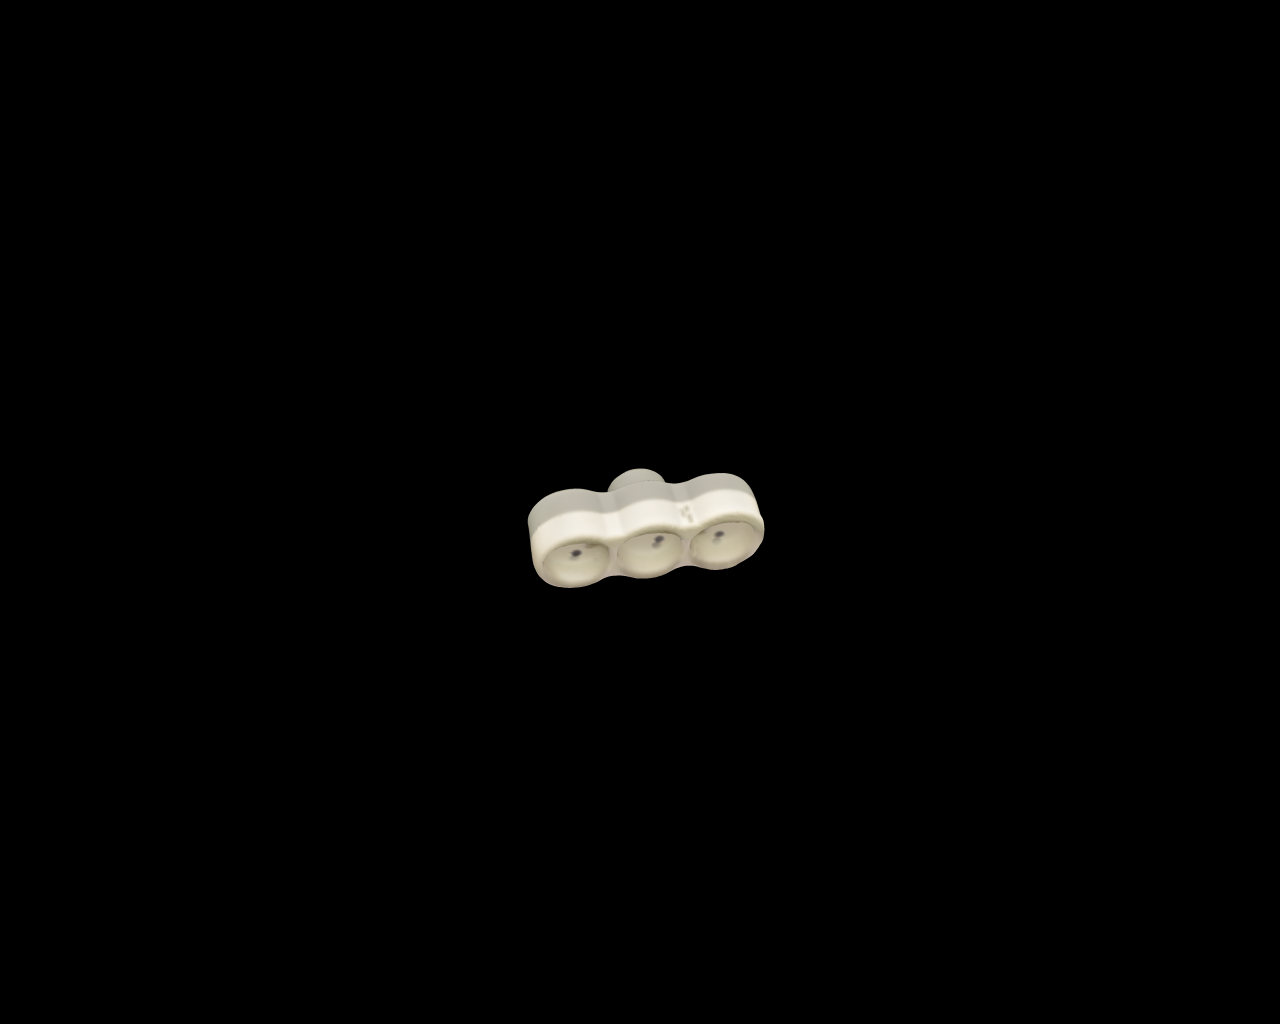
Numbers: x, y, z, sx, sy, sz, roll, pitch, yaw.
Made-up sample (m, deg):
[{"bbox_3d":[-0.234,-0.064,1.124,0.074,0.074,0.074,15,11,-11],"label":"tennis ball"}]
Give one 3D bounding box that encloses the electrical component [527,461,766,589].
[{"bbox_3d":[0.001,-0.003,0.650,0.138,0.074,0.052,-7,-40,-6],"label":"electrical component"}]
